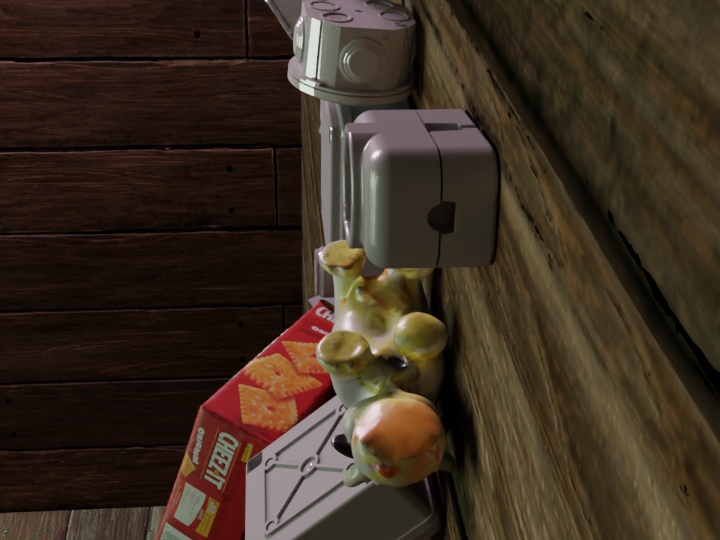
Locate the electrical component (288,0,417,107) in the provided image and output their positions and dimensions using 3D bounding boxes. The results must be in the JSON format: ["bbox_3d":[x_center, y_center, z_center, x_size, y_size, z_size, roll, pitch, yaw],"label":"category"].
[{"bbox_3d":[-0.004,-0.137,0.670,0.080,0.080,0.051,-100,15,-59],"label":"electrical component"}]

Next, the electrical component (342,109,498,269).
[{"bbox_3d":[0.023,-0.039,0.488,0.095,0.059,0.053,-103,13,-68],"label":"electrical component"}]

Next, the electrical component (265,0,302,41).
[{"bbox_3d":[-0.036,-0.263,0.967,0.061,0.096,0.061,54,-159,-41],"label":"electrical component"}]

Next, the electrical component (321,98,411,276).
[{"bbox_3d":[0.005,-0.065,0.720,0.108,0.056,0.108,-100,10,-60],"label":"electrical component"}]

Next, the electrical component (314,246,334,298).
[{"bbox_3d":[-0.011,0.001,0.924,0.045,0.055,0.045,179,90,-85],"label":"electrical component"}]

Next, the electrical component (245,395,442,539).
[{"bbox_3d":[-0.014,0.134,0.652,0.056,0.109,0.108,47,-166,-23],"label":"electrical component"}]

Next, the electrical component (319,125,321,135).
[{"bbox_3d":[-0.015,-0.159,1.020,0.044,0.044,0.065,-102,16,-65],"label":"electrical component"}]
